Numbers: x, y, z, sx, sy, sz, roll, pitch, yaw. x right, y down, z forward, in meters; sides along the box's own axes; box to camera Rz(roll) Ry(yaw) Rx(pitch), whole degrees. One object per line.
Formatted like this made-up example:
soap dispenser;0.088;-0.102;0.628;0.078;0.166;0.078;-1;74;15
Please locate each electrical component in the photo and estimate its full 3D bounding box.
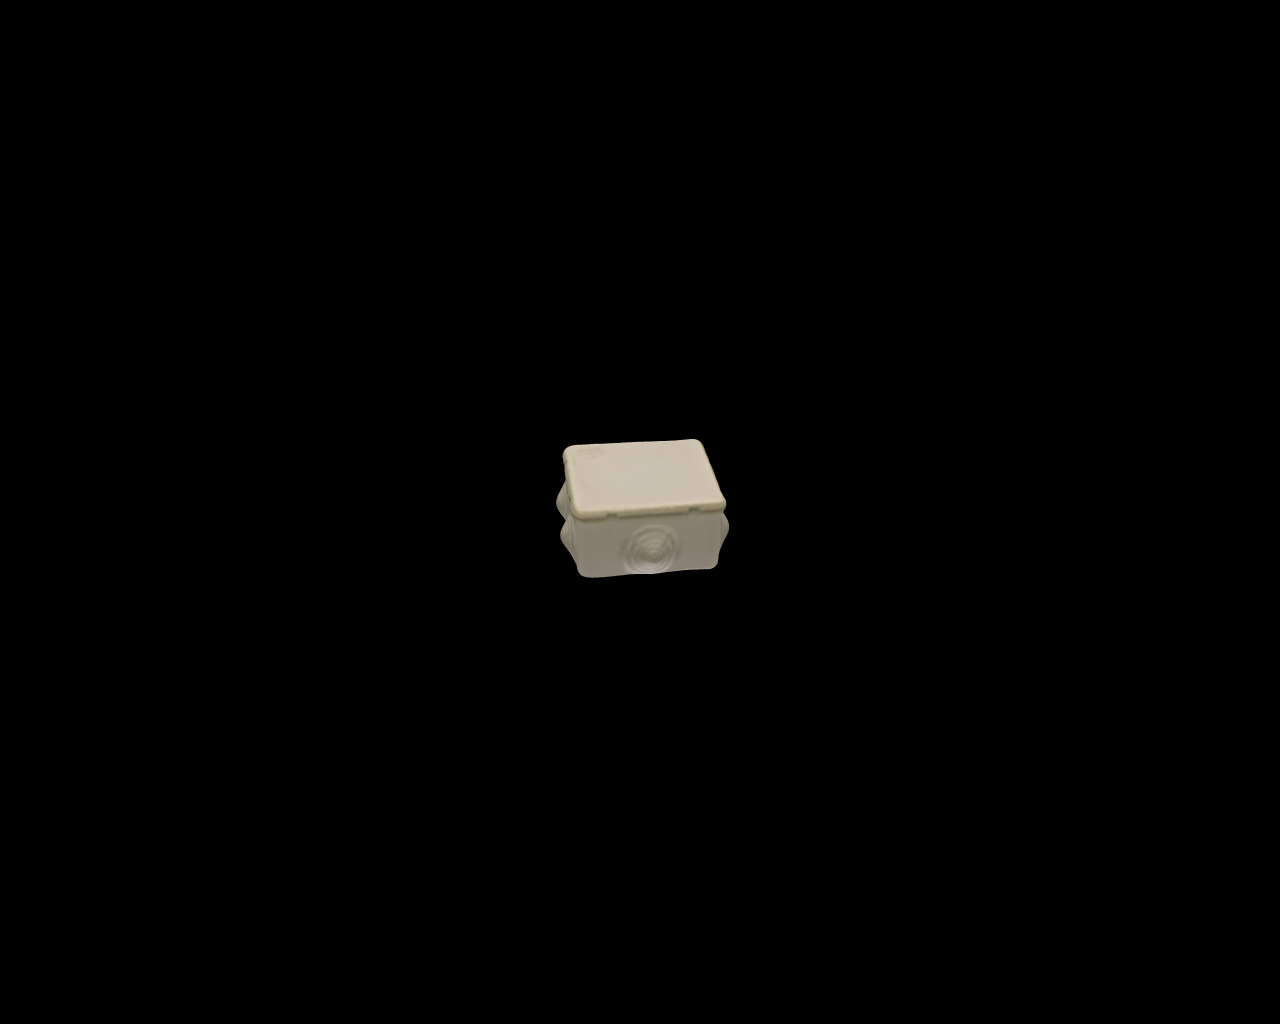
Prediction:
electrical component;0.001;-0.003;0.650;0.100;0.048;0.100;-4;30;-6
